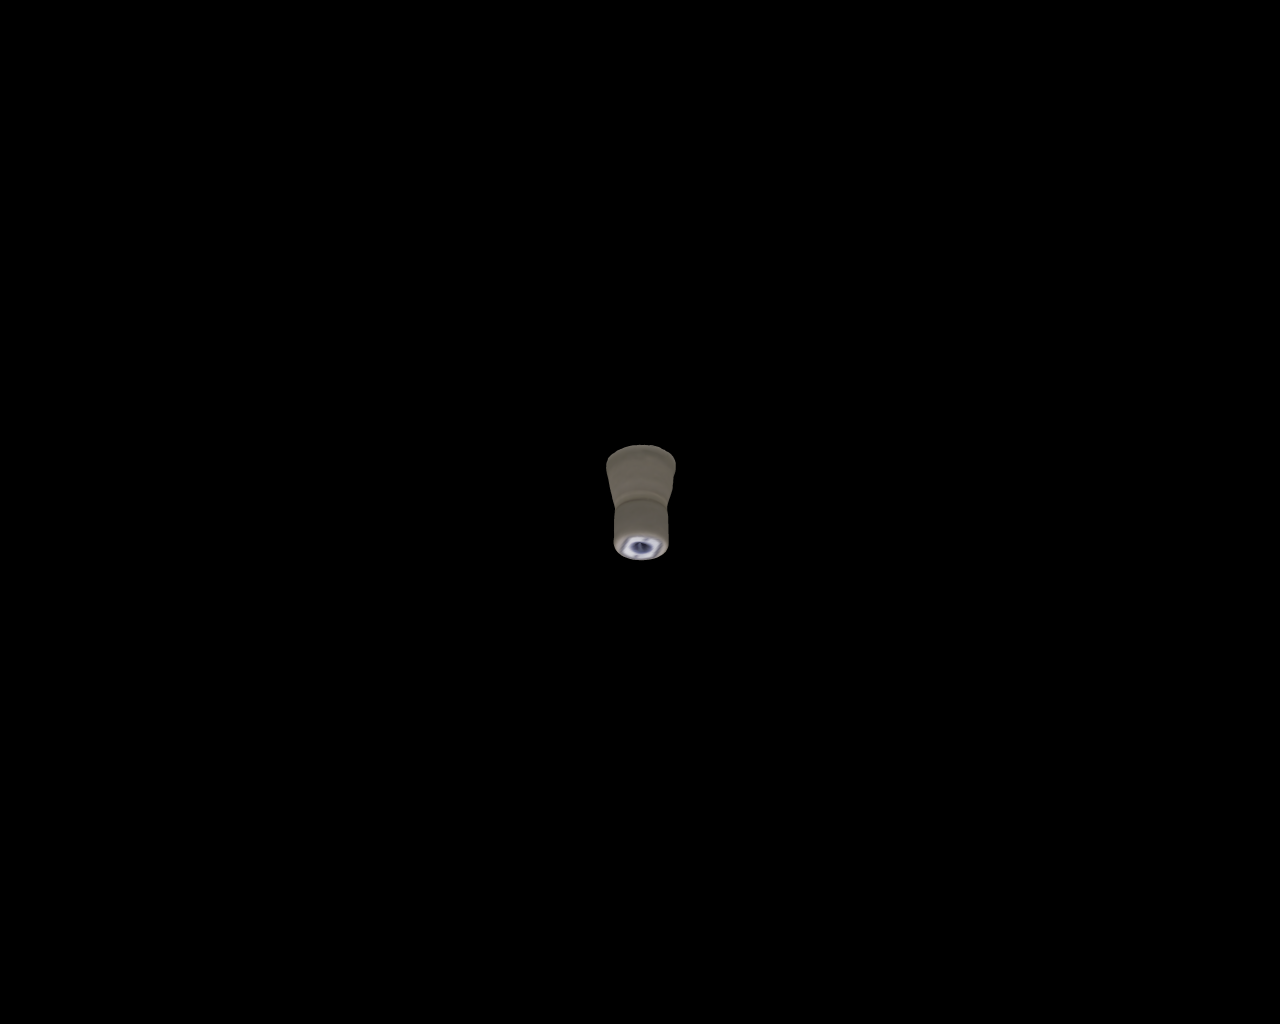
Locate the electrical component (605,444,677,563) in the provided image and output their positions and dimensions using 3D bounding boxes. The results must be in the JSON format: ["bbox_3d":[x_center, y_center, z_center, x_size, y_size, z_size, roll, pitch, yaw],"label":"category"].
[{"bbox_3d":[0.001,-0.003,0.650,0.044,0.065,0.044,0,-35,0],"label":"electrical component"}]
